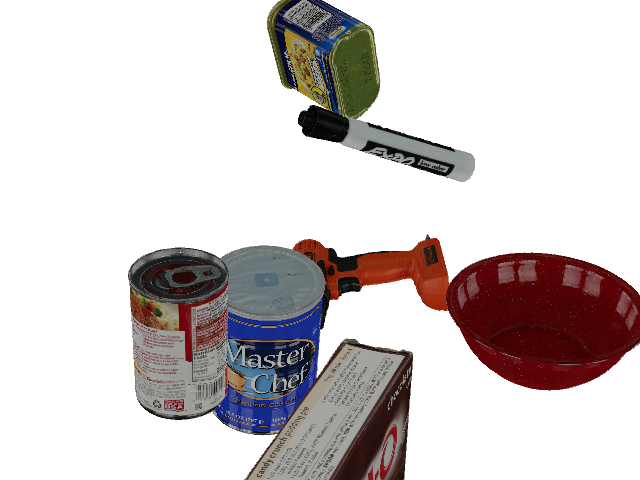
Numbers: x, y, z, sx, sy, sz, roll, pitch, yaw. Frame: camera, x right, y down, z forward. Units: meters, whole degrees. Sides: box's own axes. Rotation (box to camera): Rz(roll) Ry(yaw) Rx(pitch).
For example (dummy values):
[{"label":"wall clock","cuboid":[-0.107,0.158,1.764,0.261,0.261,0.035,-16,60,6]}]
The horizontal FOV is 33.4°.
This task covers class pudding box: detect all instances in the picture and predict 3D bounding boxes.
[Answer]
[{"label":"pudding box","cuboid":[0.005,0.110,0.466,0.039,0.090,0.113,12,31,17]}]

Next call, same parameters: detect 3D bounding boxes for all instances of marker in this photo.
[{"label":"marker","cuboid":[0.040,-0.058,0.643,0.120,0.020,0.020,14,-7,-28]}]

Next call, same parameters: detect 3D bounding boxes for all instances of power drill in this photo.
[{"label":"power drill","cuboid":[0.052,0.050,1.238,0.187,0.057,0.184,-2,28,1]}]

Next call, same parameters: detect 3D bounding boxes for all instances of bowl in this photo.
[{"label":"bowl","cuboid":[0.181,0.073,0.871,0.162,0.055,0.162,0,31,0]}]

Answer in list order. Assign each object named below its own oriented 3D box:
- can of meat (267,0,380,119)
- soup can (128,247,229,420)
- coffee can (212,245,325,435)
[{"label":"can of meat","cuboid":[0.006,-0.168,0.973,0.057,0.102,0.084,-40,55,-20]},{"label":"soup can","cuboid":[-0.098,0.066,0.746,0.068,0.102,0.068,2,30,-1]},{"label":"coffee can","cuboid":[-0.051,0.090,0.968,0.103,0.140,0.103,3,34,-2]}]
